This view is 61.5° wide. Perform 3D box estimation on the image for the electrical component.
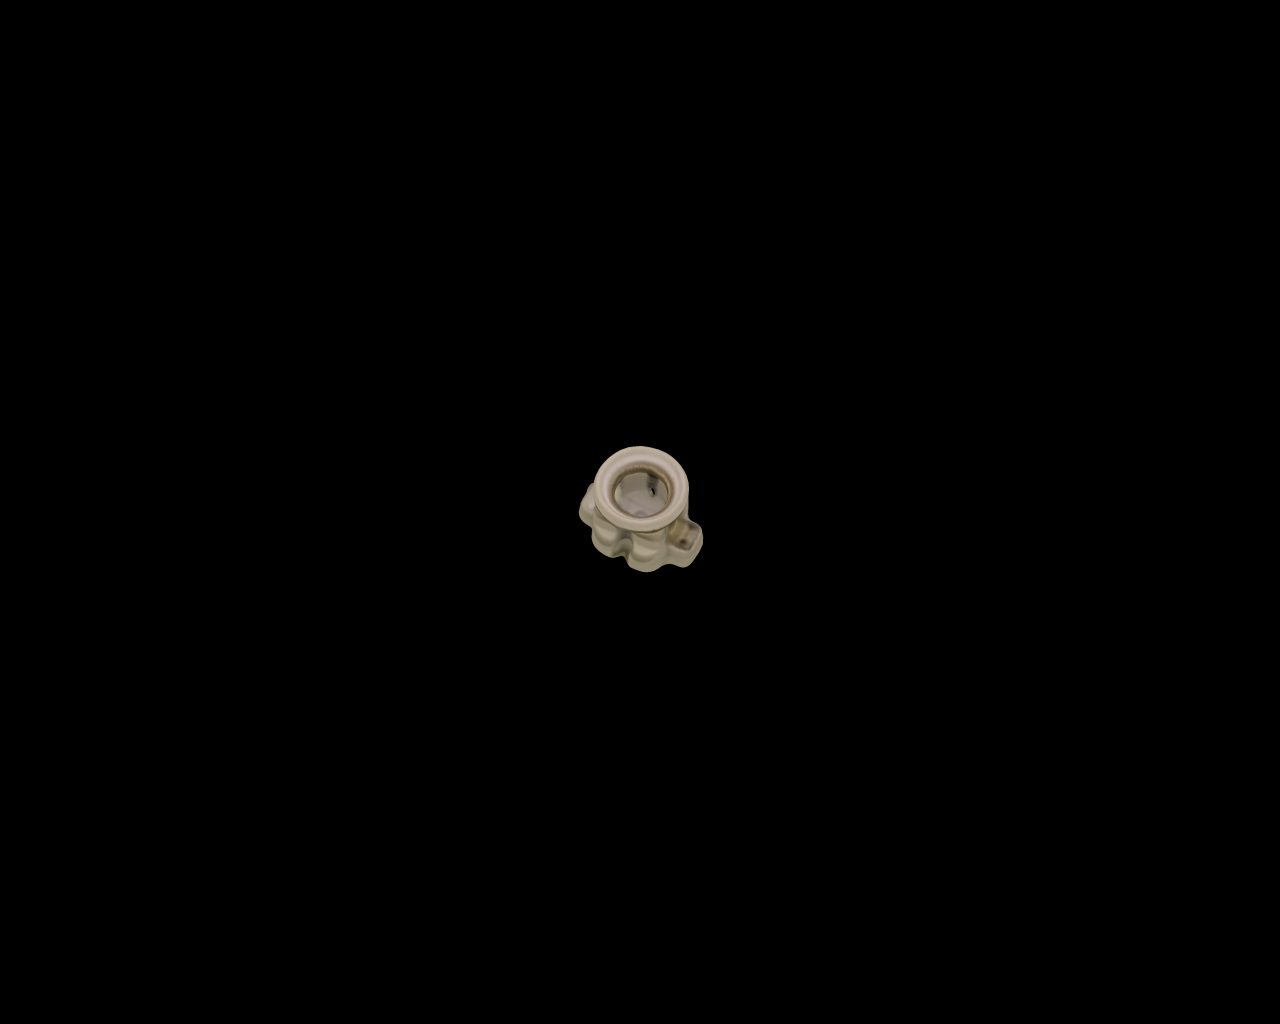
[{"bbox_3d":[0.001,-0.003,0.650,0.078,0.058,0.056,25,-27,14],"label":"electrical component"}]
